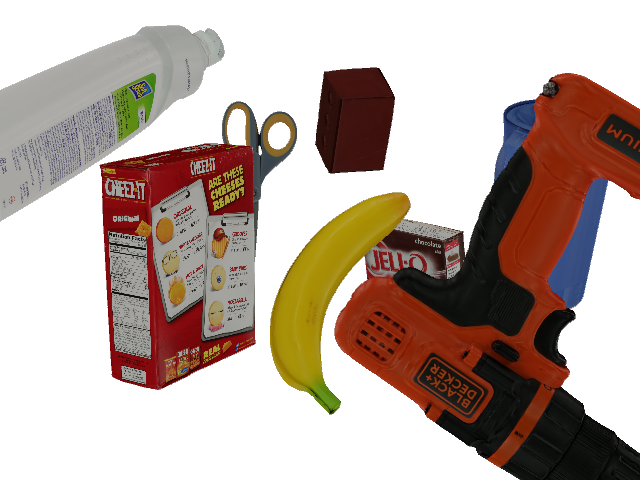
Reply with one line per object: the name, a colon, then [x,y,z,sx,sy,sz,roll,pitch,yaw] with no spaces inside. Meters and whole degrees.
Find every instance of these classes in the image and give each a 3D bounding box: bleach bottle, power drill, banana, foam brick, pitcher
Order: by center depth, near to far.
power drill: [0.124,0.028,0.527,0.184,0.188,0.057,33,10,5]
banana: [0.008,0.035,0.780,0.069,0.197,0.037,22,-33,0]
bleach bottle: [-0.186,-0.105,0.871,0.250,0.068,0.103,-32,-26,-27]
foam brick: [0.030,-0.105,0.939,0.051,0.078,0.053,-4,37,-15]
pitcher: [0.268,-0.037,1.277,0.149,0.243,0.145,1,25,0]

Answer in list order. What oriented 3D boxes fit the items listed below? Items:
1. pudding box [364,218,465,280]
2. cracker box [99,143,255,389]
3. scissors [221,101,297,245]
pudding box: [0.097,0.027,1.103,0.114,0.090,0.039,11,29,41]
cracker box: [-0.137,0.020,1.057,0.072,0.214,0.163,7,15,31]
scissors: [-0.060,-0.064,1.217,0.096,0.202,0.016,-12,-6,-14]
